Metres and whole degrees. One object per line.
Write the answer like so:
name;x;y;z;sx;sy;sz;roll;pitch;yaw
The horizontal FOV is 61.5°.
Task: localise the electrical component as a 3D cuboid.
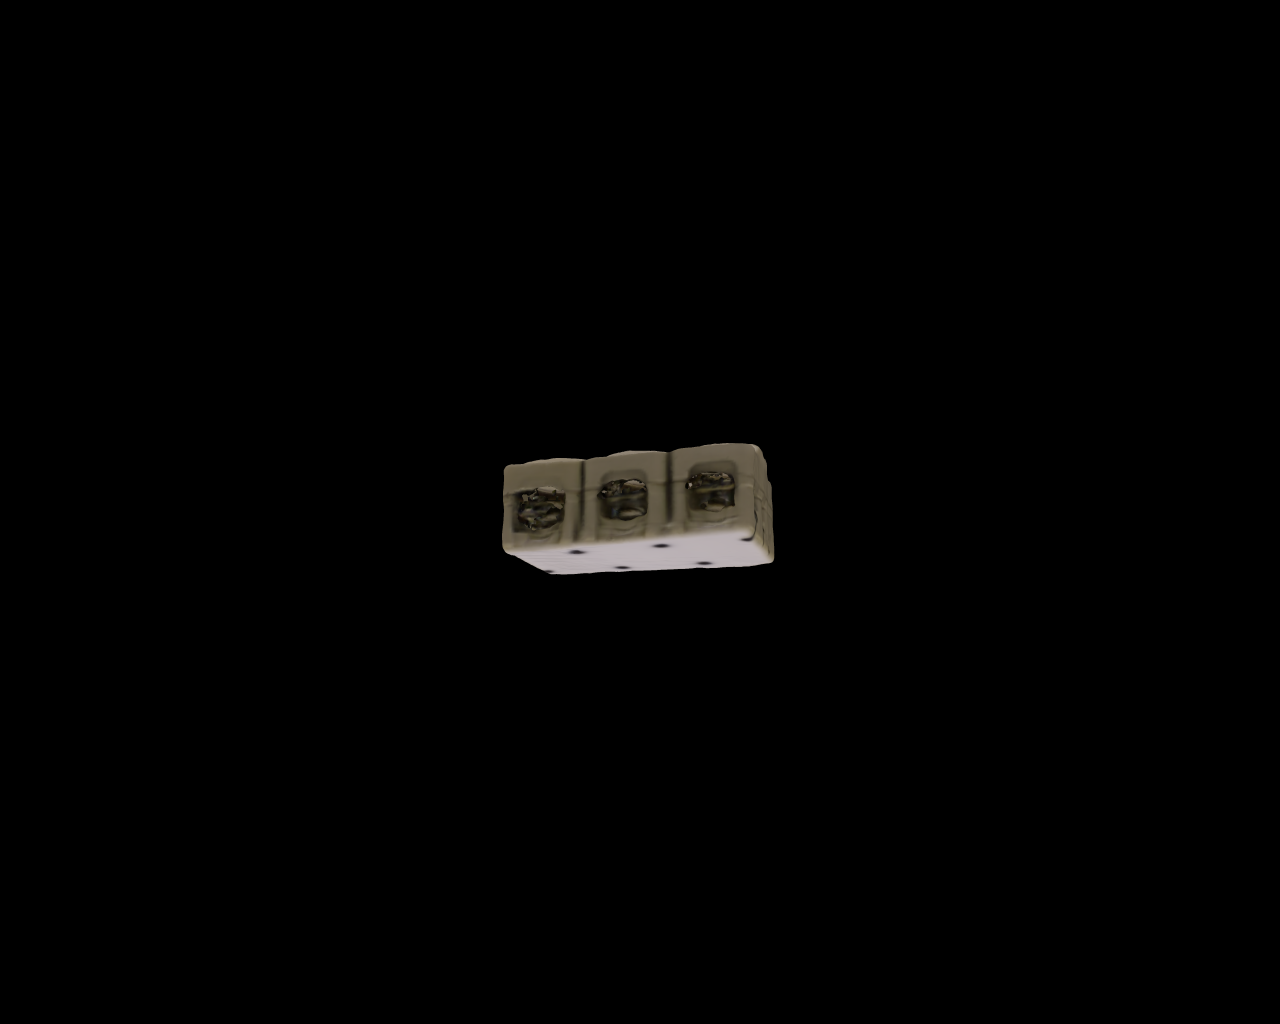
electrical component;0.001;-0.003;0.650;0.150;0.062;0.089;-4;-15;14
